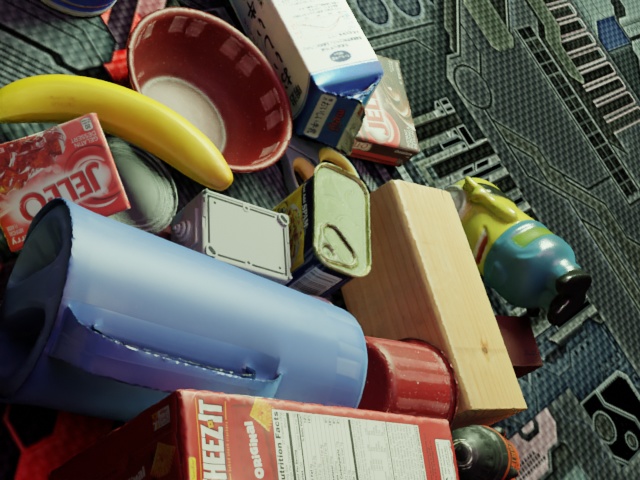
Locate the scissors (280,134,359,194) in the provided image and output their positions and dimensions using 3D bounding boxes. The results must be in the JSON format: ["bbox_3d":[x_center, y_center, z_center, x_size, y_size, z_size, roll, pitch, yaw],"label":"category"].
[{"bbox_3d":[-0.029,-0.102,0.988,0.096,0.016,0.202,-22,79,-48],"label":"scissors"}]

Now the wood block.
[{"bbox_3d":[0.087,0.063,0.917,0.090,0.090,0.206,9,57,-48],"label":"wood block"}]

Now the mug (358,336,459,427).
[{"bbox_3d":[0.040,0.127,0.828,0.081,0.117,0.093,16,25,-50],"label":"mug"}]

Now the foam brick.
[{"bbox_3d":[0.158,0.102,0.988,0.078,0.051,0.053,7,60,-38],"label":"foam brick"}]

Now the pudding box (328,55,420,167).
[{"bbox_3d":[0.045,-0.133,1.055,0.089,0.039,0.113,9,57,-36],"label":"pudding box"}]

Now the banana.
[{"bbox_3d":[-0.159,-0.085,0.797,0.197,0.037,0.069,10,74,-11],"label":"banana"}]

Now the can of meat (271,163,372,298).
[{"bbox_3d":[-0.006,0.001,0.887,0.057,0.084,0.102,22,50,-30],"label":"can of meat"}]

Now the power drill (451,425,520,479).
[{"bbox_3d":[0.146,0.237,0.835,0.184,0.057,0.188,34,40,-68],"label":"power drill"}]

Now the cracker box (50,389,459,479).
[{"bbox_3d":[-0.040,0.164,0.688,0.213,0.164,0.072,13,56,-36],"label":"cracker box"}]

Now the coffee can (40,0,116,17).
[{"bbox_3d":[-0.179,-0.265,0.870,0.102,0.141,0.103,22,51,-29],"label":"coffee can"}]

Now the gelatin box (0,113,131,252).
[{"bbox_3d":[-0.187,-0.041,0.751,0.089,0.030,0.073,-21,98,-12],"label":"gelatin box"}]

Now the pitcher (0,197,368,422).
[{"bbox_3d":[-0.086,0.072,0.717,0.242,0.145,0.149,19,47,-29],"label":"pitcher"}]

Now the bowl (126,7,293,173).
[{"bbox_3d":[-0.103,-0.115,0.901,0.161,0.055,0.162,22,51,-30],"label":"bowl"}]

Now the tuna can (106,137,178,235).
[{"bbox_3d":[-0.154,-0.034,0.818,0.086,0.034,0.086,22,50,-29],"label":"tuna can"}]
